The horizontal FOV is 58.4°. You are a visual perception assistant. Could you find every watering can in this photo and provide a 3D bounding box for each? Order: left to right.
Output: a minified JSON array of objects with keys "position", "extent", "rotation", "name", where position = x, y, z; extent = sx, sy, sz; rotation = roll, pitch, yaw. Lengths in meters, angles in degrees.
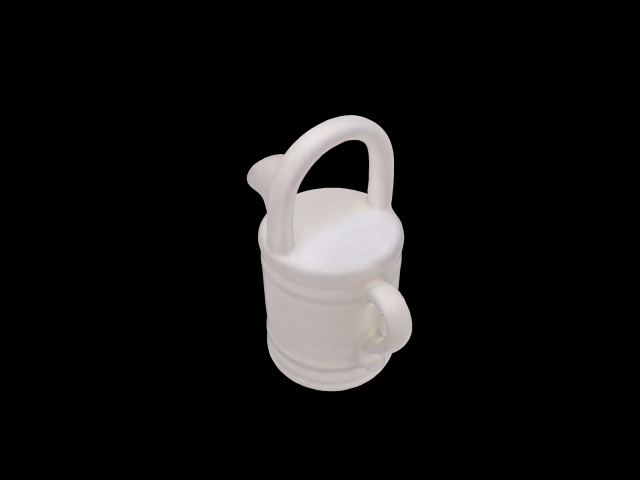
[{"position":[0.002,0.002,0.399],"extent":[0.172,0.194,0.101],"rotation":[24,45,27],"name":"watering can"}]
